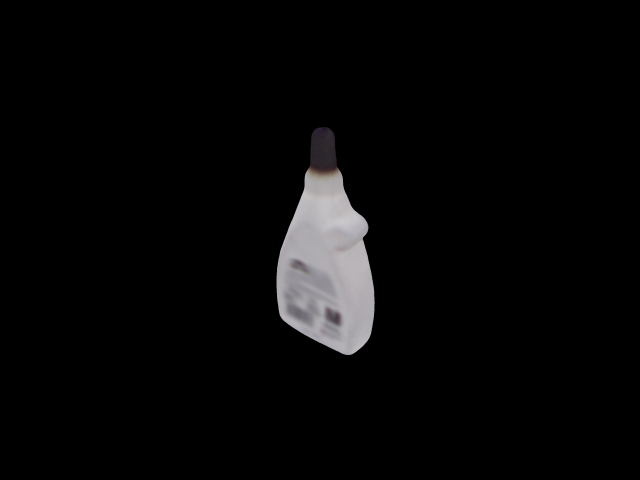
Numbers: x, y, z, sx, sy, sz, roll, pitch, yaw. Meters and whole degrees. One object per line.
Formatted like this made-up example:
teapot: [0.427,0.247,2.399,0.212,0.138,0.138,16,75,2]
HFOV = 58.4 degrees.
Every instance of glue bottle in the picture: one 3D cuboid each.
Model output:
glue bottle: [0.004,0.001,0.400,0.078,0.173,0.037,25,45,28]
